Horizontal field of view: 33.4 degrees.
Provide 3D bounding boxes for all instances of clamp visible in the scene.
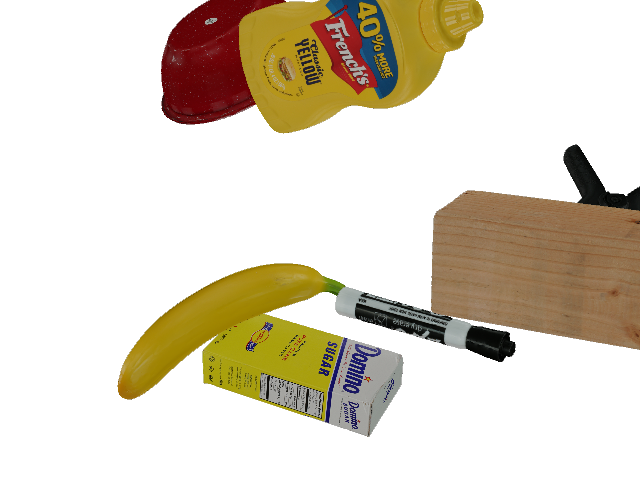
[{"bbox_3d":[0.294,-0.038,1.111,0.120,0.039,0.171,18,45,21],"label":"clamp"}]

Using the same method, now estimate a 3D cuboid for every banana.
[{"bbox_3d":[-0.078,0.063,0.817,0.198,0.069,0.037,-25,36,4],"label":"banana"}]

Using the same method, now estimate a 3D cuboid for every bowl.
[{"bbox_3d":[-0.083,-0.174,0.945,0.162,0.055,0.162,-20,35,15],"label":"bowl"}]

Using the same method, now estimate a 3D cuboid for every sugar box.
[{"bbox_3d":[-0.017,0.124,1.033,0.176,0.048,0.093,12,30,19],"label":"sugar box"}]

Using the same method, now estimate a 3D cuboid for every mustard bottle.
[{"bbox_3d":[0.031,-0.141,0.770,0.192,0.096,0.058,-9,12,39],"label":"mustard bottle"}]

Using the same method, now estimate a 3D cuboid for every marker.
[{"bbox_3d":[0.065,0.053,0.673,0.121,0.020,0.020,14,7,29],"label":"marker"}]

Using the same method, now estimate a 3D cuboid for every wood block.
[{"bbox_3d":[0.203,0.021,0.876,0.206,0.090,0.090,9,20,26],"label":"wood block"}]
